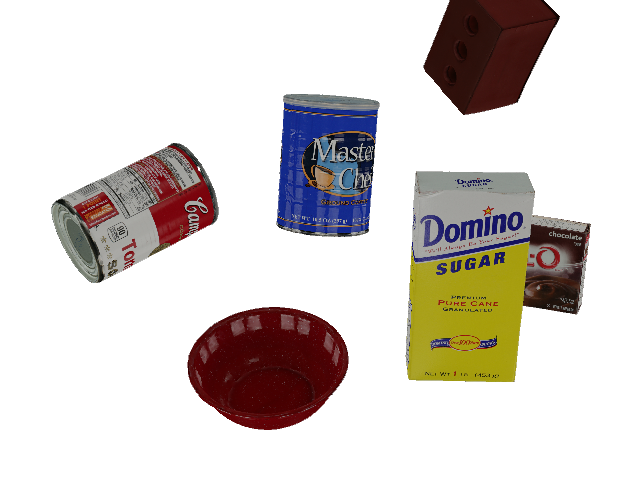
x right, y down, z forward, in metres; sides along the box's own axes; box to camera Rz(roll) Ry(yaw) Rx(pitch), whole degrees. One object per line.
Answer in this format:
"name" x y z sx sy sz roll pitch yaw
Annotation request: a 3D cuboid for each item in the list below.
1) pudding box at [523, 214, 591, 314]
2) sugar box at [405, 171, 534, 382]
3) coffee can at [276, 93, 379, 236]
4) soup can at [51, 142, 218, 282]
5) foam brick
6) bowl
"pudding box" 0.215 0.020 1.093 0.114 0.090 0.039 8 23 17
"sugar box" 0.120 0.032 0.876 0.093 0.176 0.048 0 28 1
"coffee can" 0.007 -0.083 1.148 0.103 0.140 0.103 4 12 -1
"soup can" -0.135 -0.021 0.779 0.102 0.068 0.069 -30 14 -27
"foam brick" 0.112 -0.132 0.714 0.051 0.053 0.078 -18 -33 -29
"bowl" -0.051 0.139 1.079 0.162 0.055 0.162 -2 37 2
